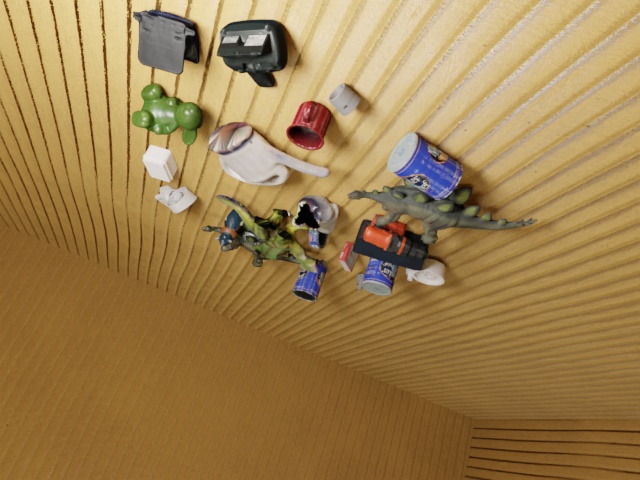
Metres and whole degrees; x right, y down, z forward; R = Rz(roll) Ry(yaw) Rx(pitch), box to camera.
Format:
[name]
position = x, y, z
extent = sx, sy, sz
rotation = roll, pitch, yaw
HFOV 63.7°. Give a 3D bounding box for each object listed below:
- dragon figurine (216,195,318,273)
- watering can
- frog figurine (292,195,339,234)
[dragon figurine]
position = -0.180, -0.005, 1.762
extent = 0.410, 0.125, 0.237
rotation = 26, 139, 1
[watering can]
position = -0.154, -0.222, 1.371
extent = 0.347, 0.106, 0.221
rotation = 0, 148, 39
[frog figurine]
position = 0.005, -0.080, 1.591
extent = 0.136, 0.123, 0.160
rotation = -16, 174, 39
